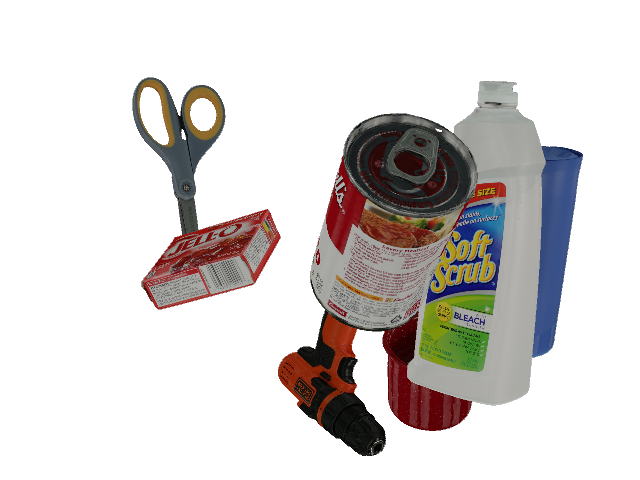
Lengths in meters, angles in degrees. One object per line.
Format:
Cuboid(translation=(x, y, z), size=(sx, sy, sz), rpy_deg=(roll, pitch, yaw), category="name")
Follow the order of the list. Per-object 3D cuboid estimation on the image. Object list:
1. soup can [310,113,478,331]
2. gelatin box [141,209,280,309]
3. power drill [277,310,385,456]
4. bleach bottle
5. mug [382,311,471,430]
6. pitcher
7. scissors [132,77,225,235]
Cuboid(translation=(0.036, -0.007, 0.560), size=(0.068, 0.068, 0.102), rpy_deg=(0, -38, -13), category="soup can")
Cuboid(translation=(-0.083, 0.014, 0.811), size=(0.089, 0.030, 0.073), rpy_deg=(-15, 23, 23), category="gelatin box")
Cuboid(translation=(0.037, 0.125, 1.196), size=(0.057, 0.188, 0.185), rpy_deg=(13, 16, -42), category="power drill")
Cuboid(translation=(0.127, -0.001, 0.857), size=(0.103, 0.251, 0.067), rpy_deg=(12, 15, 42), category="bleach bottle")
Cuboid(translation=(0.114, 0.121, 1.027), size=(0.093, 0.081, 0.117), rpy_deg=(27, 43, 36), category="mug")
Cuboid(translation=(0.223, 0.011, 1.227), size=(0.149, 0.243, 0.145), rpy_deg=(-7, 16, -33), category="pitcher")
Cuboid(translation=(-0.111, -0.060, 0.982), size=(0.096, 0.202, 0.016), rpy_deg=(-21, -3, -27), category="scissors")
